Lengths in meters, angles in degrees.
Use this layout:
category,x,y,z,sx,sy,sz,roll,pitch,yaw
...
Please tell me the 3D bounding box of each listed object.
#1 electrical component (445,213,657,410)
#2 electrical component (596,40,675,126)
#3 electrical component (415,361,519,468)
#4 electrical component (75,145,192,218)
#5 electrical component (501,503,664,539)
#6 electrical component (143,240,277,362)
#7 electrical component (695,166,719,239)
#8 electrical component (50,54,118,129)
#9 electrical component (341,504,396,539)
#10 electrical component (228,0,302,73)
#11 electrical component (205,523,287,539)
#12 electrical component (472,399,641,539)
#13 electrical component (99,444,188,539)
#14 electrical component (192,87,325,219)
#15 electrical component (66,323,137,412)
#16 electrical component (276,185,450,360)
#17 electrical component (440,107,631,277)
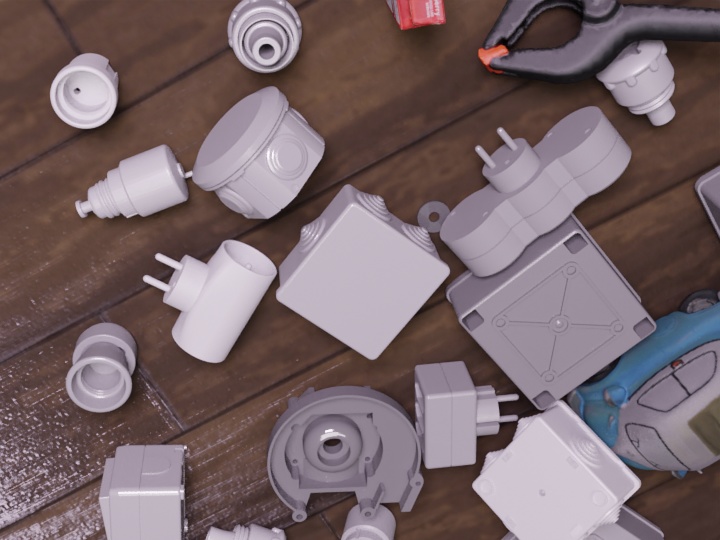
category,x,y,z,sx,sy,sz,roll,pitch,yaw
electrical component,0.138,0.027,0.780,0.109,0.056,0.108,-38,113,12
electrical component,0.191,-0.125,0.723,0.048,0.048,0.062,-35,121,10
electrical component,0.083,0.108,0.818,0.077,0.047,0.065,-5,116,-6
electrical component,-0.151,-0.054,0.718,0.078,0.040,0.040,-21,115,3
electrical component,0.183,0.238,0.884,0.109,0.056,0.108,35,106,-20
electrical component,-0.111,0.014,0.752,0.079,0.044,0.077,27,109,-17
electrical component,0.315,-0.041,0.769,0.109,0.056,0.108,-31,114,8
electrical component,-0.173,-0.115,0.684,0.040,0.046,0.040,-3,115,-5
electrical component,0.005,0.217,0.845,0.040,0.078,0.040,4,114,8
electrical component,-0.059,-0.144,0.674,0.048,0.062,0.048,-2,115,-5
electrical component,-0.092,0.221,0.852,0.062,0.048,0.048,21,111,-8
electrical component,0.145,0.161,0.808,0.099,0.048,0.099,47,117,18
electrical component,-0.163,0.188,0.817,0.061,0.061,0.096,0,115,-7
electrical component,-0.066,-0.075,0.697,0.080,0.080,0.051,-43,117,13
electrical component,-0.182,0.068,0.763,0.045,0.055,0.045,-3,115,-5
electrical component,0.000,0.000,0.756,0.100,0.048,0.099,34,107,-20
electrical component,0.109,-0.065,0.736,0.138,0.052,0.073,-39,113,12
